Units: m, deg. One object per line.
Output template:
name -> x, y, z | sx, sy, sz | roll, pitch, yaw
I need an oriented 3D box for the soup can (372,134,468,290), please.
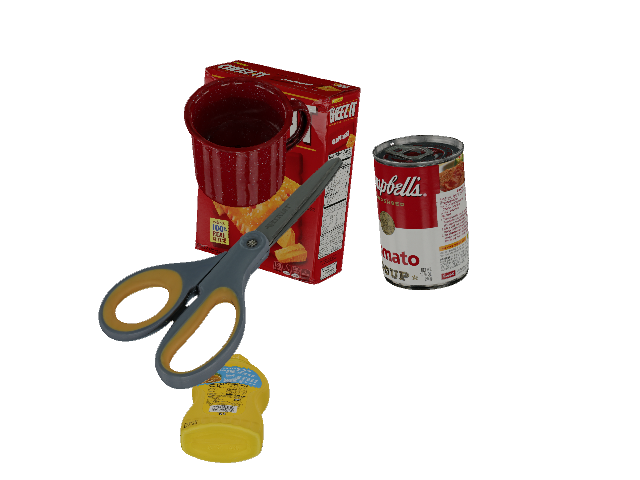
soup can -> 0.077, -0.022, 0.809 | 0.068, 0.102, 0.068 | -5, 22, 2

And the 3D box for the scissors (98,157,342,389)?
scissors -> -0.062, 0.006, 0.654 | 0.096, 0.016, 0.201 | 12, 48, 15

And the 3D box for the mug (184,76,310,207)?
mug -> -0.061, -0.088, 0.943 | 0.117, 0.093, 0.081 | -26, -34, -22

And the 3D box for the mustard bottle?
mustard bottle -> -0.112, 0.196, 1.317 | 0.096, 0.058, 0.191 | 0, 25, 2

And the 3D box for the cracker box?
cracker box -> -0.052, -0.075, 1.170 | 0.164, 0.214, 0.072 | 17, 24, 27
